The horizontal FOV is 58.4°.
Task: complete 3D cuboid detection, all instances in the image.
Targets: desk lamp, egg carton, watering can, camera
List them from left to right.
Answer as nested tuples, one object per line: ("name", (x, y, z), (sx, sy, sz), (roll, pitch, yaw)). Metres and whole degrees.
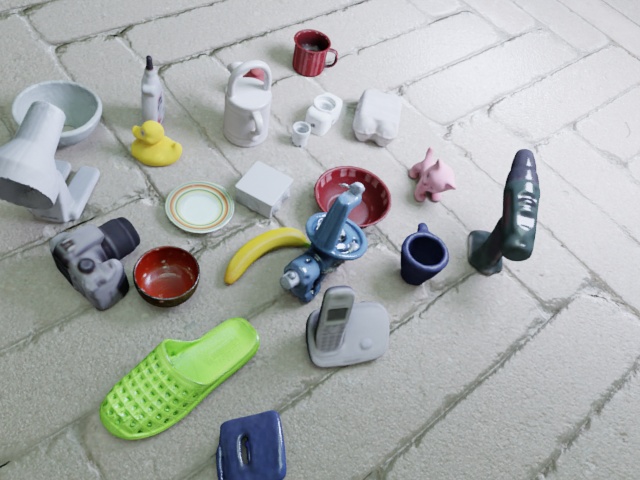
("desk lamp", (-0.486, -0.122, 1.001), (0.118, 0.213, 0.203), (12, 53, -4))
("camera", (-0.375, 0.022, 0.992), (0.143, 0.101, 0.137), (41, 57, 17))
("watering can", (-0.157, -0.304, 1.214), (0.101, 0.194, 0.172), (-35, 68, -30))
("egg carton", (0.135, -0.292, 1.346), (0.107, 0.069, 0.150), (14, 53, -2))

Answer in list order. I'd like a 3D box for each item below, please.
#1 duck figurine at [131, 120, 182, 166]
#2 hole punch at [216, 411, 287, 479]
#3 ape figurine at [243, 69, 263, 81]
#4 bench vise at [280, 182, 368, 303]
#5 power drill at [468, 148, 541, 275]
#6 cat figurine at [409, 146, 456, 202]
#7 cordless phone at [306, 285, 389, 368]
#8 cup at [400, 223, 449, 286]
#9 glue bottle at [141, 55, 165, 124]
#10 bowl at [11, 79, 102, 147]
("duck figurine", (-0.336, -0.204, 1.172), (0.104, 0.086, 0.077), (11, 53, -4))
("hole punch", (-0.103, 0.318, 0.847), (0.101, 0.091, 0.108), (-2, 56, -14))
("ape figurine", (-0.150, -0.369, 1.325), (0.077, 0.092, 0.076), (30, 55, 10))
("bench vise", (0.020, 0.008, 1.014), (0.121, 0.220, 0.207), (23, 54, 5))
("power drill", (0.366, -0.037, 1.129), (0.075, 0.208, 0.229), (13, 53, -2))
("cat figurine", (0.247, -0.143, 1.234), (0.067, 0.118, 0.127), (-1, 55, -12))
("cordless phone", (0.055, 0.134, 0.954), (0.148, 0.185, 0.094), (-8, 57, -17))
("cup", (0.191, 0.034, 1.111), (0.092, 0.095, 0.117), (6, 54, -8))
("glue bottle", (-0.350, -0.309, 1.189), (0.037, 0.173, 0.078), (8, 54, -6))
("bowl", (-0.528, -0.245, 1.166), (0.167, 0.075, 0.167), (6, 54, -8))
